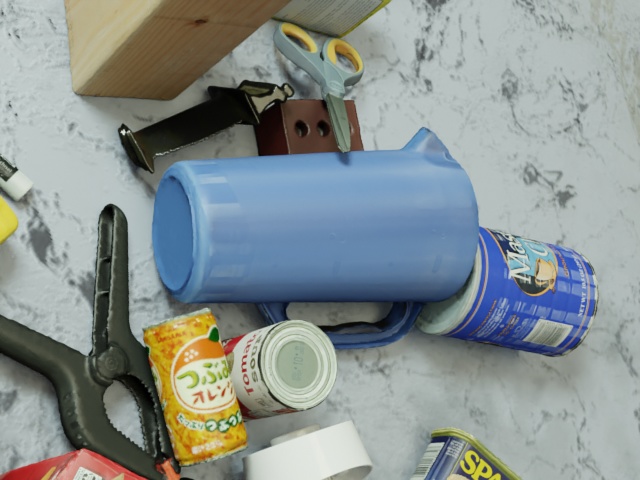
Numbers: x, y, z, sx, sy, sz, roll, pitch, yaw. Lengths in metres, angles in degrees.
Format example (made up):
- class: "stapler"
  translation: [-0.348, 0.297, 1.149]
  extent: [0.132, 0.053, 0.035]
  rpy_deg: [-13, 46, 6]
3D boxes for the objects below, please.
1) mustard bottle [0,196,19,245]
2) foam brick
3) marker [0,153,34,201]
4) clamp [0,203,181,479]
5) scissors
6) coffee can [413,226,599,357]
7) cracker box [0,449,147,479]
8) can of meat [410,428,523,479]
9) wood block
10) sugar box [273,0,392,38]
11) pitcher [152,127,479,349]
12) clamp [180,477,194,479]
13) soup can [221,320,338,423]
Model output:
- class: "mustard bottle"
  translation: [-0.300, -0.054, 0.721]
  extent: [0.096, 0.058, 0.191]
  rpy_deg: [-43, 100, -28]
- class: "foam brick"
  translation: [-0.009, -0.088, 0.913]
  extent: [0.078, 0.051, 0.053]
  rpy_deg: [-5, 79, -32]
- class: "marker"
  translation: [-0.259, -0.076, 0.776]
  extent: [0.121, 0.020, 0.020]
  rpy_deg: [45, 58, -14]
- class: "clamp"
  translation: [-0.170, 0.092, 0.769]
  extent: [0.164, 0.036, 0.210]
  rpy_deg: [-25, 93, -42]
- class: "scissors"
  translation: [-0.005, -0.135, 0.893]
  extent: [0.096, 0.016, 0.201]
  rpy_deg: [27, 29, -5]
- class: "coffee can"
  translation: [0.160, 0.044, 0.950]
  extent: [0.140, 0.103, 0.103]
  rpy_deg: [13, 70, -29]
- class: "cracker box"
  translation: [-0.183, 0.215, 0.625]
  extent: [0.072, 0.214, 0.164]
  rpy_deg: [34, 61, -18]
- class: "can of meat"
  translation: [0.121, 0.224, 0.905]
  extent: [0.102, 0.058, 0.083]
  rpy_deg: [42, 62, -14]
- class: "wood block"
  translation: [-0.109, -0.180, 0.784]
  extent: [0.090, 0.207, 0.090]
  rpy_deg: [-1, 78, -32]
- class: "sugar box"
  translation: [-0.033, -0.230, 0.913]
  extent: [0.176, 0.094, 0.048]
  rpy_deg: [15, 68, -28]
- class: "pitcher"
  translation: [-0.006, 0.001, 0.855]
  extent: [0.242, 0.145, 0.149]
  rpy_deg: [-2, 65, -28]
- class: "clamp"
  translation: [-0.087, 0.262, 0.777]
  extent: [0.171, 0.039, 0.120]
  rpy_deg: [50, 63, -16]
- class: "soup can"
  translation: [-0.040, 0.101, 0.811]
  extent: [0.068, 0.102, 0.068]
  rpy_deg: [9, 73, -30]
